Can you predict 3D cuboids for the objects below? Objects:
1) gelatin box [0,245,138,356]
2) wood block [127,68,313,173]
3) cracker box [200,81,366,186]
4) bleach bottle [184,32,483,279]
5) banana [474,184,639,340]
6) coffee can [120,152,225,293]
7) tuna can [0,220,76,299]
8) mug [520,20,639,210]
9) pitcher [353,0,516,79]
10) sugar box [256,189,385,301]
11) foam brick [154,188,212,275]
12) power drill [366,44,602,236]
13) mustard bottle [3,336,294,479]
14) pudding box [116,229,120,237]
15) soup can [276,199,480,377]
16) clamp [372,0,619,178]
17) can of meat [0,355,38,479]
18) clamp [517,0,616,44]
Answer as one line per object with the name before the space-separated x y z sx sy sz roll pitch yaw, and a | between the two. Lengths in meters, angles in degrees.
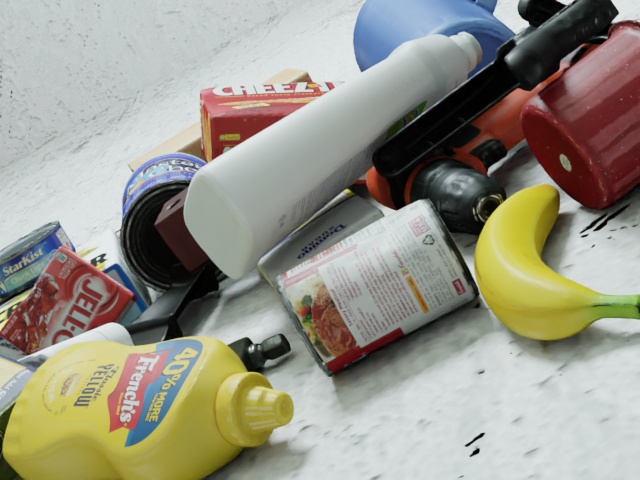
gelatin box | -0.203 0.061 0.865 0.089 0.073 0.030 -56 -2 -8
wood block | -0.091 -0.092 1.143 0.206 0.091 0.090 -32 17 -8
cracker box | -0.025 -0.102 0.986 0.164 0.072 0.214 -3 15 -8
bleach bottle | 0.021 -0.076 0.772 0.250 0.068 0.103 -36 -11 -24
banana | 0.120 0.012 0.596 0.069 0.037 0.198 -5 21 1
coffee can | -0.130 -0.018 0.973 0.103 0.103 0.140 -30 17 -1
tuna can | -0.270 0.018 0.987 0.086 0.033 0.086 -28 14 7
mug | 0.172 -0.077 0.658 0.081 0.093 0.117 -37 33 -6
pitcher | 0.114 -0.173 0.961 0.145 0.149 0.243 -17 21 0
sugar box | -0.005 0.001 0.811 0.093 0.048 0.176 -34 20 -3
foam brick | -0.084 -0.021 0.848 0.078 0.051 0.053 -33 19 16
power drill | 0.135 -0.072 0.768 0.187 0.057 0.185 -32 19 -10
mustard bottle | -0.096 0.101 0.628 0.192 0.058 0.096 -7 39 35
pudding box | -0.221 0.022 1.117 0.113 0.039 0.090 -26 17 13
soup can | 0.034 0.027 0.631 0.102 0.068 0.068 -28 17 3
clamp | 0.132 -0.116 0.724 0.209 0.036 0.165 -39 5 -40
can of meat | -0.227 0.119 0.701 0.084 0.057 0.102 15 40 27
clamp | 0.211 -0.185 0.910 0.171 0.120 0.039 -111 46 -77
